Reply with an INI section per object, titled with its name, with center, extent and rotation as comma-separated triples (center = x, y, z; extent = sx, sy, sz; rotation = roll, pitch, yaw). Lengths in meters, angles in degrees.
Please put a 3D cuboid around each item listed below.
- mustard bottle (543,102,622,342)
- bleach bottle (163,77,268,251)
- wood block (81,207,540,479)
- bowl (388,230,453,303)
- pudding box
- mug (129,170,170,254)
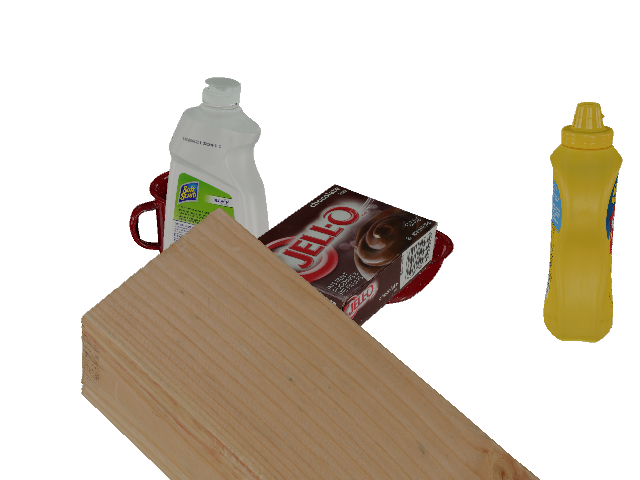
[mustard bottle]
center = 0.218, -0.019, 0.887
extent = 0.058, 0.192, 0.096
rotation = 3, 19, 14
[bleach bottle]
center = -0.084, -0.013, 0.918
extent = 0.102, 0.251, 0.068
rotation = 10, 23, 11
[wood block]
center = -0.008, 0.095, 0.497
extent = 0.090, 0.206, 0.090
rotation = -42, -17, -31
[bowl]
center = 0.055, 0.024, 1.098
extent = 0.162, 0.055, 0.162
rotation = 2, 18, -1
[pudding box]
center = 0.013, 0.011, 0.727
extent = 0.090, 0.039, 0.113
rotation = 23, 39, 30
[mug]
center = -0.144, -0.020, 1.130
extent = 0.117, 0.081, 0.093
rotation = -11, 32, -21
